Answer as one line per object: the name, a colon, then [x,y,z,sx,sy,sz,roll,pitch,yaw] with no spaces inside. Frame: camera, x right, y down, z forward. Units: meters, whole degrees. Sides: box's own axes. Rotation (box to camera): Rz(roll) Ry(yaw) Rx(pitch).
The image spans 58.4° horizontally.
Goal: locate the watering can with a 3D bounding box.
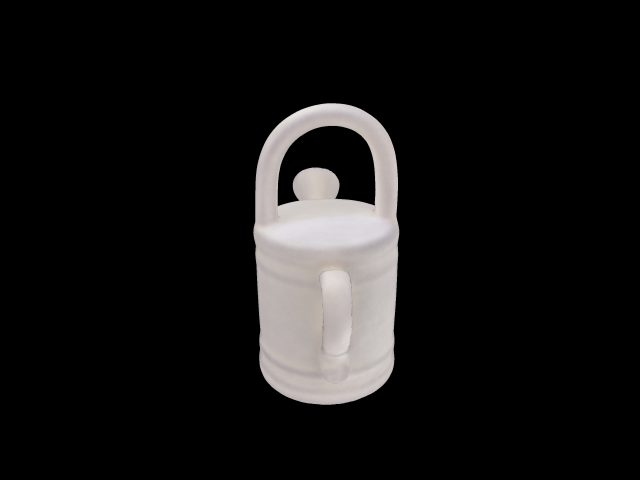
watering can: [0.001,0.002,0.400,0.101,0.194,0.172,-11,26,-25]
